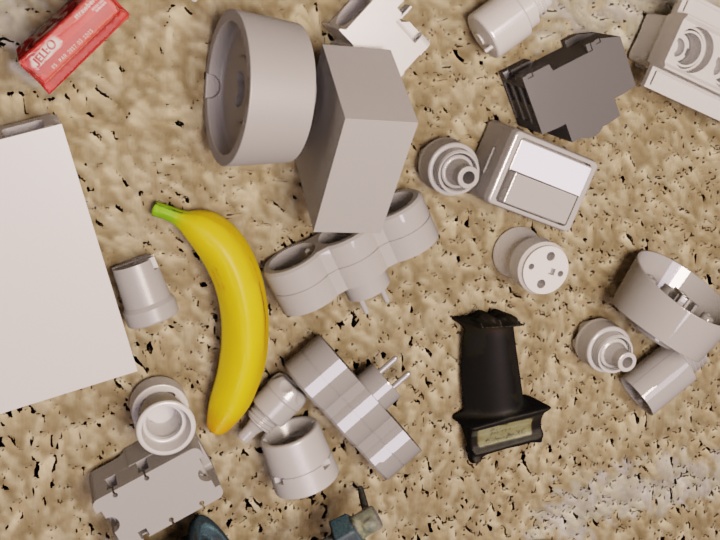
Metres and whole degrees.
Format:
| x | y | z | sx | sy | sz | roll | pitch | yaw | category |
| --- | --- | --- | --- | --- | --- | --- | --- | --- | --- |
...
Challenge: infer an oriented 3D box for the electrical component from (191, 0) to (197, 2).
| x | y | z | sx | sy | sz | roll | pitch | yaw | category |
| --- | --- | --- | --- | --- | --- | --- | --- | --- | --- |
| -0.114 | -0.223 | 0.737 | 0.138 | 0.052 | 0.073 | 13 | 102 | -21 | electrical component |

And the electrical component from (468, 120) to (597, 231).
| x | y | z | sx | sy | sz | roll | pitch | yaw | category |
| --- | --- | --- | --- | --- | --- | --- | --- | --- | --- |
| 0.143 | -0.073 | 0.863 | 0.096 | 0.061 | 0.061 | 18 | 100 | -22 | electrical component |

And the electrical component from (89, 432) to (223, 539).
| x | y | z | sx | sy | sz | roll | pitch | yaw | category |
| --- | --- | --- | --- | --- | --- | --- | --- | --- | --- |
| -0.161 | 0.166 | 0.842 | 0.089 | 0.056 | 0.050 | -28 | 113 | -8 | electrical component |

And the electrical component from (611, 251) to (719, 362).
| x | y | z | sx | sy | sz | roll | pitch | yaw | category |
| --- | --- | --- | --- | --- | --- | --- | --- | --- | --- |
| 0.267 | 0.031 | 0.919 | 0.099 | 0.099 | 0.064 | 28 | 102 | -24 | electrical component |

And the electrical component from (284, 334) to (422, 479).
| x | y | z | sx | sy | sz | roll | pitch | yaw | category |
| --- | --- | --- | --- | --- | --- | --- | --- | --- | --- |
| 0.008 | 0.101 | 0.878 | 0.074 | 0.052 | 0.138 | -41 | 114 | -2 | electrical component |

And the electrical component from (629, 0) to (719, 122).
| x | y | z | sx | sy | sz | roll | pitch | yaw | category |
| --- | --- | --- | --- | --- | --- | --- | --- | --- | --- |
| 0.288 | -0.167 | 0.879 | 0.121 | 0.063 | 0.078 | 19 | 100 | -22 | electrical component |

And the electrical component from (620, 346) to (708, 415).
| x | y | z | sx | sy | sz | roll | pitch | yaw | category |
| --- | --- | --- | --- | --- | --- | --- | --- | --- | --- |
| 0.280 | 0.089 | 0.968 | 0.081 | 0.043 | 0.043 | -38 | 114 | -4 | electrical component |

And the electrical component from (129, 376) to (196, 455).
| x | y | z | sx | sy | sz | roll | pitch | yaw | category |
| --- | --- | --- | --- | --- | --- | --- | --- | --- | --- |
| -0.153 | 0.111 | 0.827 | 0.045 | 0.055 | 0.045 | -5 | 108 | -17 | electrical component |

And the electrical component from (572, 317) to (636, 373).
| x | y | z | sx | sy | sz | roll | pitch | yaw | category |
| --- | --- | --- | --- | --- | --- | --- | --- | --- | --- |
| 0.215 | 0.069 | 0.930 | 0.043 | 0.062 | 0.043 | -5 | 108 | -16 | electrical component |

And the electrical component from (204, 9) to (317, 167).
| x | y | z | sx | sy | sz | roll | pitch | yaw | category |
| --- | --- | --- | --- | --- | --- | --- | --- | --- | --- |
| -0.065 | -0.125 | 0.756 | 0.060 | 0.108 | 0.108 | 0 | 107 | -24 | electrical component |

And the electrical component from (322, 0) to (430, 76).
| x | y | z | sx | sy | sz | roll | pitch | yaw | category |
| --- | --- | --- | --- | --- | --- | --- | --- | --- | --- |
| 0.014 | -0.176 | 0.800 | 0.081 | 0.042 | 0.064 | -47 | 118 | 1 | electrical component |

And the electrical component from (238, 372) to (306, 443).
| x | y | z | sx | sy | sz | roll | pitch | yaw | category |
| --- | --- | --- | --- | --- | --- | --- | --- | --- | --- |
| -0.074 | 0.114 | 0.866 | 0.061 | 0.035 | 0.035 | -46 | 114 | 2 | electrical component |

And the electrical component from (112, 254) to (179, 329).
| x | y | z | sx | sy | sz | roll | pitch | yaw | category |
| --- | --- | --- | --- | --- | --- | --- | --- | --- | --- |
| -0.162 | 0.016 | 0.803 | 0.040 | 0.040 | 0.046 | -20 | 105 | -11 | electrical component |

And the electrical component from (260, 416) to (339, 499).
| x | y | z | sx | sy | sz | roll | pitch | yaw | category |
| --- | --- | --- | --- | --- | --- | --- | --- | --- | --- |
| -0.051 | 0.151 | 0.875 | 0.055 | 0.055 | 0.047 | -22 | 108 | -11 | electrical component |

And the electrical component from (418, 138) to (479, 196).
| x | y | z | sx | sy | sz | roll | pitch | yaw | category |
| --- | --- | --- | --- | --- | --- | --- | --- | --- | --- |
| 0.073 | -0.078 | 0.838 | 0.043 | 0.062 | 0.043 | -5 | 108 | -16 | electrical component |

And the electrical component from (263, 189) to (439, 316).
| x | y | z | sx | sy | sz | roll | pitch | yaw | category |
| --- | --- | --- | --- | --- | --- | --- | --- | --- | --- |
| 0.000 | 0.000 | 0.844 | 0.138 | 0.052 | 0.073 | -28 | 113 | -8 | electrical component |

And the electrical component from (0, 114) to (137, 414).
| x | y | z | sx | sy | sz | roll | pitch | yaw | category |
| --- | --- | --- | --- | --- | --- | --- | --- | --- | --- |
| -0.237 | -0.005 | 0.760 | 0.105 | 0.060 | 0.186 | -17 | 111 | -12 | electrical component |

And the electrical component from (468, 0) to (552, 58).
| x | y | z | sx | sy | sz | roll | pitch | yaw | category |
| --- | --- | --- | --- | --- | --- | --- | --- | --- | --- |
| 0.119 | -0.197 | 0.827 | 0.078 | 0.040 | 0.040 | -36 | 114 | -5 | electrical component |

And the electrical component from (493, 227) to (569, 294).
| x | y | z | sx | sy | sz | roll | pitch | yaw | category |
| --- | --- | --- | --- | --- | --- | --- | --- | --- | --- |
| 0.141 | -0.008 | 0.886 | 0.045 | 0.055 | 0.045 | -5 | 108 | -17 | electrical component |
